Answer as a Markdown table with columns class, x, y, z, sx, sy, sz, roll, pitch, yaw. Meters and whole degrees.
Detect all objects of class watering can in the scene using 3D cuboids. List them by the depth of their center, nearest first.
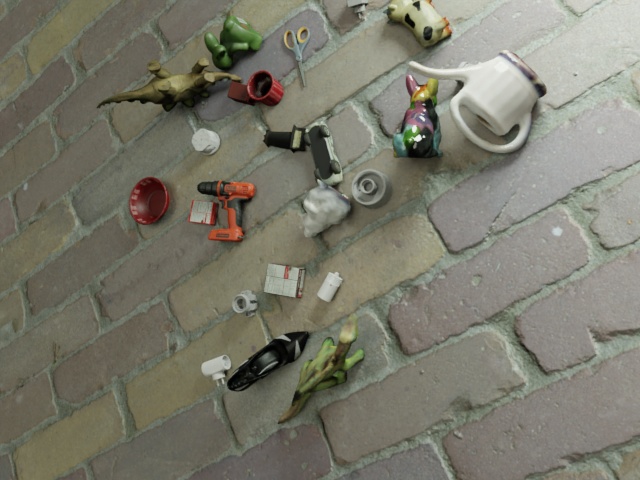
| class | x | y | z | sx | sy | sz | roll | pitch | yaw |
| --- | --- | --- | --- | --- | --- | --- | --- | --- | --- |
| watering can | 0.405 | -0.378 | 1.277 | 0.347 | 0.105 | 0.223 | 44 | 97 | -4 |

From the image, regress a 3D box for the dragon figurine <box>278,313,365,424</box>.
| class | x | y | z | sx | sy | sz | roll | pitch | yaw |
| --- | --- | --- | --- | --- | --- | --- | --- | --- | --- |
| dragon figurine | -0.018 | 0.355 | 1.320 | 0.123 | 0.242 | 0.408 | 39 | 97 | 18 |

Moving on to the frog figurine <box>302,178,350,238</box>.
| class | x | y | z | sx | sy | sz | roll | pitch | yaw |
| --- | --- | --- | --- | --- | --- | --- | --- | --- | --- |
| frog figurine | 0.004 | -0.072 | 1.428 | 0.124 | 0.136 | 0.159 | 35 | 97 | 40 |
